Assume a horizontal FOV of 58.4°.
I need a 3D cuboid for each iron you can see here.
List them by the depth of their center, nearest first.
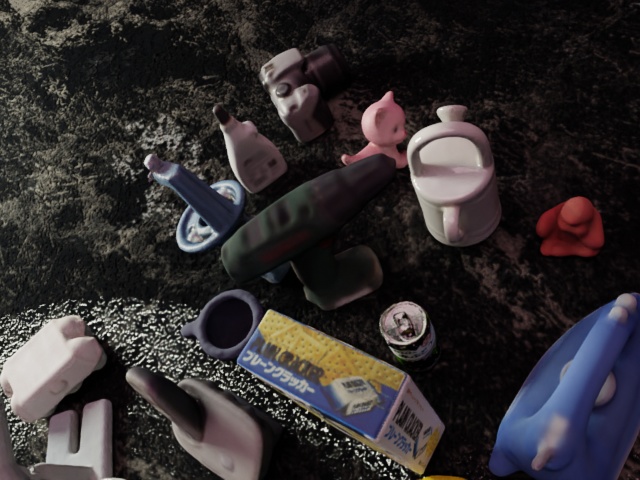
[{"bbox_3d":[0.267,0.135,0.566,0.118,0.142,0.258,25,73,31],"label":"iron"}]

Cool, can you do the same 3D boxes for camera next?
[{"bbox_3d":[-0.018,-0.257,0.926,0.137,0.101,0.143,-30,55,3],"label":"camera"}]

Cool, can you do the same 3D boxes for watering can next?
[{"bbox_3d":[0.161,-0.085,0.701,0.101,0.194,0.172,-22,56,8],"label":"watering can"}]

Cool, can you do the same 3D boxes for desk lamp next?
[{"bbox_3d":[-0.356,0.278,0.683,0.118,0.214,0.203,-20,56,10],"label":"desk lamp"}]

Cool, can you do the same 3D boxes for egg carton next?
[{"bbox_3d":[-0.389,0.187,0.836,0.150,0.070,0.107,-45,56,-7],"label":"egg carton"}]

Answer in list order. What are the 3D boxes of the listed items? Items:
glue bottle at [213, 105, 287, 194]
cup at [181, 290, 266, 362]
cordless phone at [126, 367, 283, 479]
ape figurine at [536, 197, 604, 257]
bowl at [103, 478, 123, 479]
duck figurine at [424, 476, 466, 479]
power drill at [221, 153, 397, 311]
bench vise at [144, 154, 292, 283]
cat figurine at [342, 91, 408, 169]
[{"bbox_3d":[-0.113,-0.142,0.853,0.078,0.173,0.037,-36,55,-1],"label":"glue bottle"},{"bbox_3d":[-0.111,0.125,0.747,0.117,0.095,0.091,-11,58,15],"label":"cup"},{"bbox_3d":[-0.136,0.209,0.654,0.147,0.185,0.094,19,70,29],"label":"cordless phone"},{"bbox_3d":[0.298,-0.019,0.672,0.076,0.092,0.077,-40,55,-4],"label":"ape figurine"},{"bbox_3d":[-0.239,0.371,0.669,0.167,0.075,0.167,-9,59,16],"label":"bowl"},{"bbox_3d":[0.133,0.275,0.572,0.104,0.086,0.077,25,73,31],"label":"duck figurine"},{"bbox_3d":[0.006,0.003,0.703,0.229,0.209,0.075,-26,56,6],"label":"power drill"},{"bbox_3d":[-0.125,-0.040,0.771,0.206,0.220,0.121,4,64,23],"label":"bench vise"},{"bbox_3d":[0.079,-0.142,0.813,0.128,0.118,0.067,-45,56,-7],"label":"cat figurine"}]
